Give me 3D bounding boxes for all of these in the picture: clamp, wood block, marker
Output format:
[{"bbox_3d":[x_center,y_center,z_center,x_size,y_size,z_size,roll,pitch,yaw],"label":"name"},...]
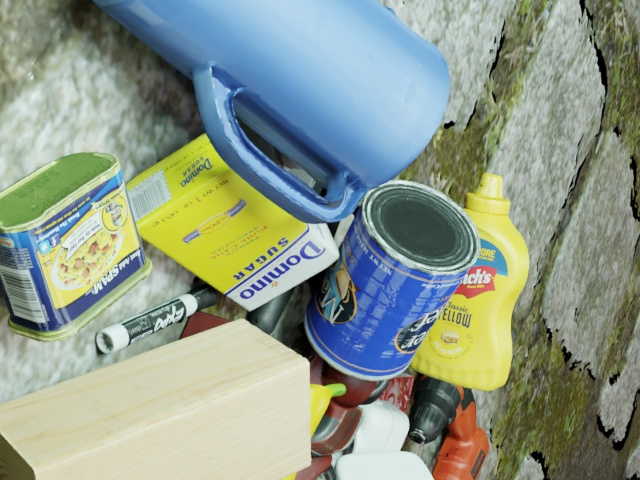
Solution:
[{"bbox_3d":[-0.006,0.001,0.946,0.120,0.039,0.171,-6,115,-64],"label":"clamp"},{"bbox_3d":[-0.113,0.137,0.731,0.205,0.090,0.091,-18,119,-35],"label":"wood block"},{"bbox_3d":[-0.119,0.058,0.807,0.120,0.020,0.020,-25,123,-52],"label":"marker"}]

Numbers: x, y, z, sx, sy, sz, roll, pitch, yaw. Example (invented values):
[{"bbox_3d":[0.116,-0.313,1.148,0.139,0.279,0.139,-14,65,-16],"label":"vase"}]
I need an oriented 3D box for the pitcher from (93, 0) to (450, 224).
[{"bbox_3d":[-0.034,-0.130,0.711,0.145,0.149,0.242,-46,131,14],"label":"pitcher"}]

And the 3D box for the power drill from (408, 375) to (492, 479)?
[{"bbox_3d":[0.154,0.217,1.259,0.184,0.057,0.187,-53,144,-44],"label":"power drill"}]

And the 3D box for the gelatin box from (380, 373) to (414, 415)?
[{"bbox_3d":[0.065,0.187,1.146,0.073,0.030,0.089,7,97,-58],"label":"gelatin box"}]

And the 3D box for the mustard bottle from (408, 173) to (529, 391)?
[{"bbox_3d":[0.139,0.034,0.972,0.058,0.096,0.192,-4,106,-57],"label":"mustard bottle"}]

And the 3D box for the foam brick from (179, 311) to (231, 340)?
[{"bbox_3d":[-0.074,0.096,0.864,0.078,0.051,0.053,39,70,-56],"label":"foam brick"}]

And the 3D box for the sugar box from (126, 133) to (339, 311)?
[{"bbox_3d":[-0.062,-0.010,0.801,0.093,0.048,0.176,-30,145,12],"label":"sugar box"}]

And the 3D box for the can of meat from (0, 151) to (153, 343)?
[{"bbox_3d":[-0.162,0.001,0.680,0.101,0.058,0.084,-43,134,-43],"label":"can of meat"}]

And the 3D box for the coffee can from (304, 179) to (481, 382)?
[{"bbox_3d":[0.057,0.035,0.885,0.102,0.103,0.140,-36,160,-46],"label":"coffee can"}]

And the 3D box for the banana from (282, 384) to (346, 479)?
[{"bbox_3d":[-0.029,0.195,0.852,0.069,0.037,0.197,34,67,-32],"label":"banana"}]

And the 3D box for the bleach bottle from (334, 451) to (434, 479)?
[{"bbox_3d":[0.026,0.317,1.061,0.102,0.068,0.251,2,128,-28],"label":"bleach bottle"}]
